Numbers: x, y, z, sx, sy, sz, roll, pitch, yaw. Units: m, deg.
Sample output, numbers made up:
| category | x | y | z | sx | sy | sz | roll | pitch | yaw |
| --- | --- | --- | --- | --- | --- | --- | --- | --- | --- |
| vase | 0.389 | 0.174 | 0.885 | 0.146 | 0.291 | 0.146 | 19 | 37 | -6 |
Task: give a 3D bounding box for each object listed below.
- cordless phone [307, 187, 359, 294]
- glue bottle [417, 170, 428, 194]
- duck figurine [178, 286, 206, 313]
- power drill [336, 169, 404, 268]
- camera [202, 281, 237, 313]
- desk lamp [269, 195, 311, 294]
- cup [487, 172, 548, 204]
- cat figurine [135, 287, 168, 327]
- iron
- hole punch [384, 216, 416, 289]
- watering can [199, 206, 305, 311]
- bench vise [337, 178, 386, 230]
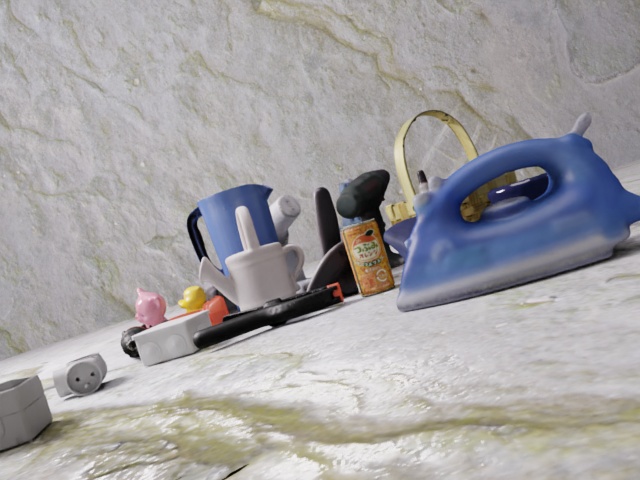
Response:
| category | x | y | z | sx | sy | sz | roll | pitch | yaw |
| --- | --- | --- | --- | --- | --- | --- | --- | --- | --- |
| cordless phone | 0.009 | 0.003 | 0.949 | 0.094 | 0.185 | 0.148 | -17 | 0 | 11 |
| glue bottle | 0.228 | -0.060 | 1.173 | 0.078 | 0.173 | 0.037 | -17 | 0 | 23 |
| duck figurine | -0.245 | 0.135 | 1.167 | 0.104 | 0.086 | 0.078 | -17 | 0 | 27 |
| power drill | 0.117 | -0.043 | 1.199 | 0.075 | 0.208 | 0.230 | -17 | 0 | 29 |
| camera | -0.219 | 0.119 | 1.300 | 0.143 | 0.101 | 0.136 | -18 | 0 | -37 |
| desk lamp | -0.080 | 0.016 | 1.274 | 0.118 | 0.213 | 0.202 | -18 | 0 | -38 |
| cup | 0.282 | -0.035 | 0.733 | 0.092 | 0.095 | 0.117 | -18 | 0 | -37 |
| cat figurine | -0.348 | 0.151 | 1.189 | 0.067 | 0.118 | 0.127 | -18 | 0 | -14 |
| iron | 0.184 | -0.029 | 0.589 | 0.258 | 0.141 | 0.119 | -17 | 0 | 4 |
| hole punch | 0.148 | 0.009 | 0.696 | 0.109 | 0.091 | 0.101 | -18 | 0 | -29 |
| watering can | -0.117 | 0.038 | 0.977 | 0.173 | 0.194 | 0.100 | -18 | 0 | -32 |
| bench vise | 0.089 | -0.041 | 1.337 | 0.121 | 0.220 | 0.207 | -17 | 0 | 7 |
